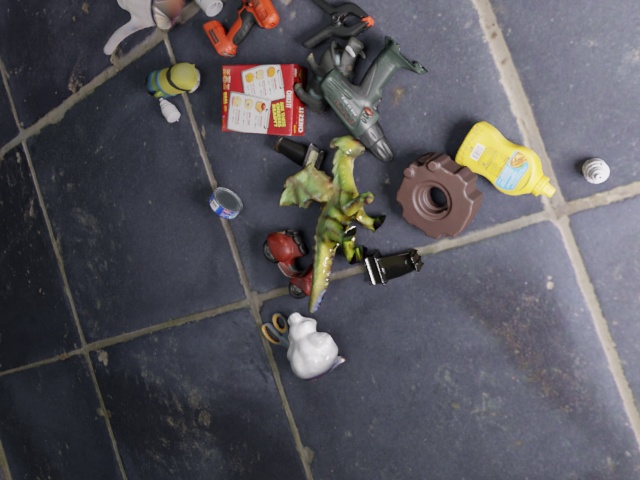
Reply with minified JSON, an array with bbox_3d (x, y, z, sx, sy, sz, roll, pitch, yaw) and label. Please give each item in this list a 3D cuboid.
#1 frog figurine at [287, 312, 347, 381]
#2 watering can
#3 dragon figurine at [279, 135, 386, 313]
[{"bbox_3d":[-0.030,0.253,1.253,0.135,0.159,0.124,-28,3,46],"label":"frog figurine"},{"bbox_3d":[-0.479,-0.638,1.401,0.226,0.342,0.105,33,22,22],"label":"watering can"},{"bbox_3d":[0.004,-0.060,1.188,0.246,0.406,0.122,39,15,29],"label":"dragon figurine"}]
